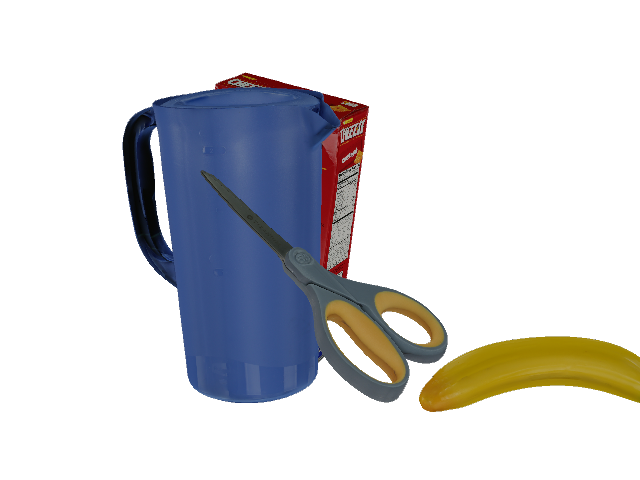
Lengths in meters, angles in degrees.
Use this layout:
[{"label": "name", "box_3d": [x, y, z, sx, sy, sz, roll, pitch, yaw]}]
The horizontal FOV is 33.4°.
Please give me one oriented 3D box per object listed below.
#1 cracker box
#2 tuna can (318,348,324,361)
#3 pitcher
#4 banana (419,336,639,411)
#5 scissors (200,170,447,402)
[{"label": "cracker box", "box_3d": [-0.044, -0.062, 1.199, 0.164, 0.214, 0.072, 18, 28, 24]}, {"label": "tuna can", "box_3d": [-0.038, 0.099, 1.077, 0.086, 0.034, 0.086, -4, 21, 2]}, {"label": "pitcher", "box_3d": [-0.069, -0.001, 0.857, 0.144, 0.243, 0.149, -7, 15, -21]}, {"label": "banana", "box_3d": [0.167, 0.100, 0.794, 0.197, 0.037, 0.069, 2, 31, -6]}, {"label": "scissors", "box_3d": [0.006, 0.019, 0.671, 0.096, 0.016, 0.202, -6, 46, -35]}]
